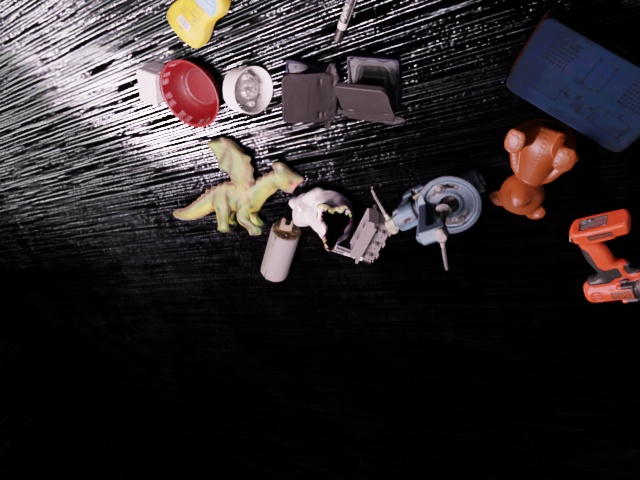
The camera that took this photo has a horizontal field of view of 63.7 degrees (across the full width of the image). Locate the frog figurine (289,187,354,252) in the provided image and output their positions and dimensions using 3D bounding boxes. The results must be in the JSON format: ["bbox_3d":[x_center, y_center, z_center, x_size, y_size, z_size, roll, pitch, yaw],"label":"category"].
[{"bbox_3d":[0.004,-0.061,1.213,0.135,0.123,0.161,57,168,-30],"label":"frog figurine"}]

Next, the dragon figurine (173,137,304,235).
[{"bbox_3d":[-0.229,-0.140,1.296,0.411,0.124,0.239,8,110,24],"label":"dragon figurine"}]
